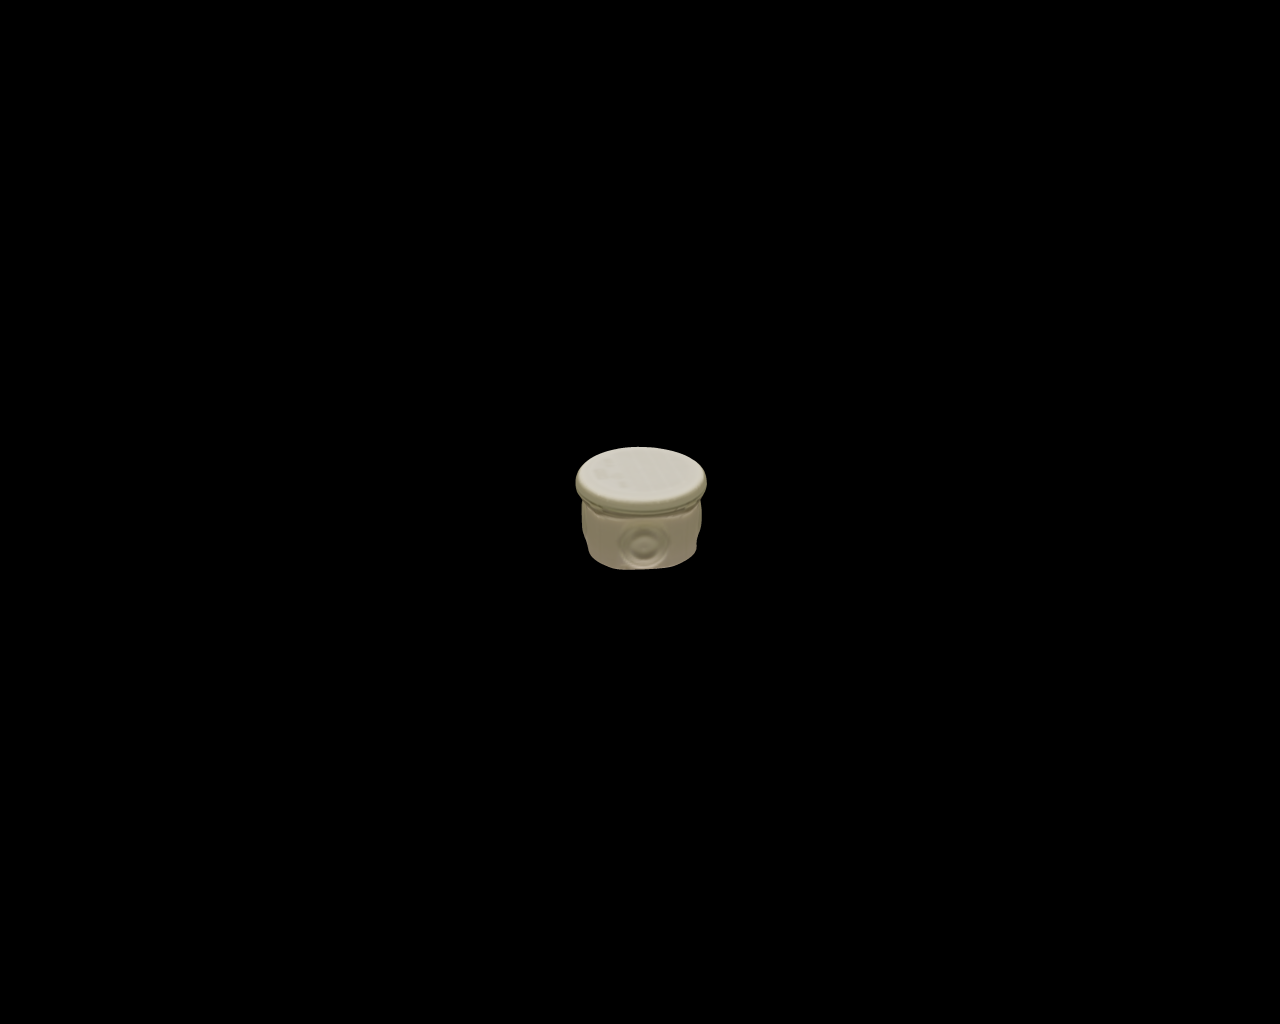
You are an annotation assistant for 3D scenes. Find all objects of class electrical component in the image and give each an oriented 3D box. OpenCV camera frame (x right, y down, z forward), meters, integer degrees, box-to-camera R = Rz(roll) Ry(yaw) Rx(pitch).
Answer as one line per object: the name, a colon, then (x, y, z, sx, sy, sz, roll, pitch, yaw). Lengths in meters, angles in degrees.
electrical component: (0.001, -0.003, 0.650, 0.080, 0.050, 0.080, 0, 28, 0)
